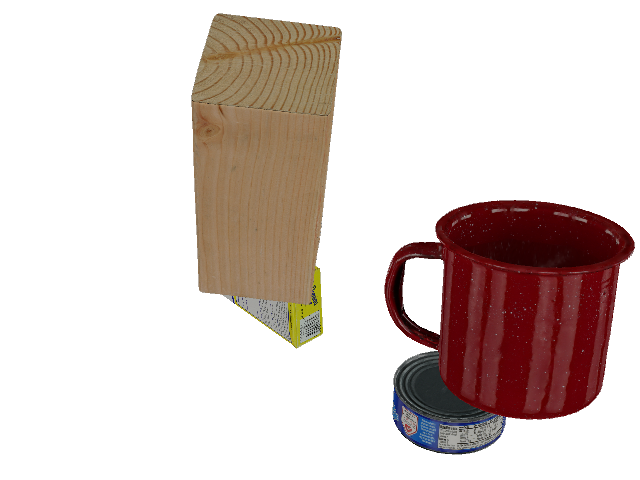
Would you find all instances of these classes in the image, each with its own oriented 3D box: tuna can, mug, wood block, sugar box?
[{"bbox_3d":[0.096,0.119,0.792,0.086,0.034,0.086,1,29,-1],"label":"tuna can"},{"bbox_3d":[0.088,0.032,0.524,0.117,0.081,0.093,6,22,13],"label":"mug"},{"bbox_3d":[-0.041,-0.052,0.778,0.091,0.090,0.206,7,-39,1],"label":"wood block"},{"bbox_3d":[-0.070,0.038,1.195,0.048,0.093,0.176,-25,40,-31],"label":"sugar box"}]
